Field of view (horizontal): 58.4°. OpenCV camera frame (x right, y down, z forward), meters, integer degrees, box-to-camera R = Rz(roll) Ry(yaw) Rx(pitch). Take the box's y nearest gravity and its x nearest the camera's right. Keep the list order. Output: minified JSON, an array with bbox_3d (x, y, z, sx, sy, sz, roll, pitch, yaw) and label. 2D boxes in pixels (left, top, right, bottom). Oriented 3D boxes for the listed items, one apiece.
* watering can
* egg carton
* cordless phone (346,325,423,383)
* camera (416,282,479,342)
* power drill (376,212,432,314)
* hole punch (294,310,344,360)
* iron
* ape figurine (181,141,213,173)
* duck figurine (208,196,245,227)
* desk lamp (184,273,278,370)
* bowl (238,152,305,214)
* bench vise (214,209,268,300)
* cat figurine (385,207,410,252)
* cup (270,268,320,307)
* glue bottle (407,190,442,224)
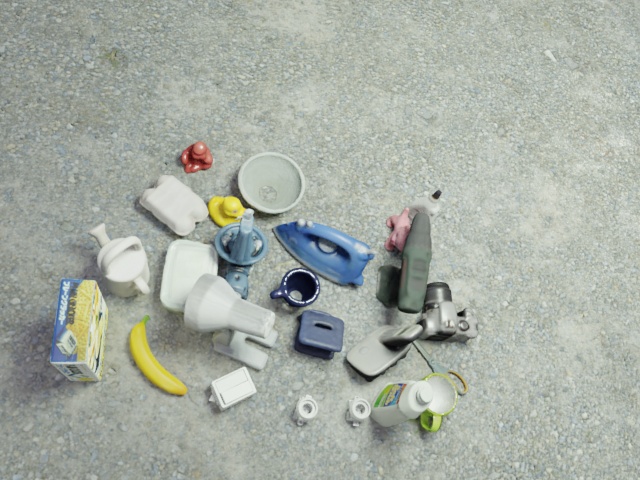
[{"bbox_3d":[-0.424,0.043,1.212,0.173,0.194,0.101,28,64,-2],"label":"watering can"},{"bbox_3d":[-0.343,-0.082,1.353,0.150,0.069,0.107,38,64,3],"label":"egg carton"},{"bbox_3d":[0.149,0.241,1.282,0.148,0.185,0.094,-36,80,-24],"label":"cordless phone"},{"bbox_3d":[0.309,0.173,1.397,0.143,0.100,0.137,5,67,-12],"label":"camera"},{"bbox_3d":[0.201,0.072,1.351,0.076,0.208,0.229,10,66,-10],"label":"power drill"},{"bbox_3d":[-0.001,0.210,1.308,0.109,0.091,0.101,15,65,-8],"label":"hole punch"},{"bbox_3d":[0.013,0.005,1.368,0.258,0.141,0.119,25,64,-3],"label":"iron"},{"bbox_3d":[-0.299,-0.210,1.404,0.078,0.092,0.076,23,65,-4],"label":"ape figurine"},{"bbox_3d":[-0.218,-0.077,1.374,0.104,0.086,0.077,31,64,0],"label":"duck figurine"},{"bbox_3d":[-0.180,0.172,1.211,0.203,0.213,0.118,24,64,-3],"label":"desk lamp"},{"bbox_3d":[-0.124,-0.131,1.426,0.168,0.074,0.167,5,67,-12],"label":"bowl"},{"bbox_3d":[-0.164,0.035,1.267,0.122,0.219,0.207,-8,70,-17],"label":"bench vise"},{"bbox_3d":[0.213,-0.020,1.442,0.067,0.117,0.128,9,66,-10],"label":"cat figurine"},{"bbox_3d":[-0.064,0.124,1.325,0.118,0.095,0.091,-16,73,-19],"label":"cup"},{"bbox_3d":[0.270,-0.083,1.452,0.078,0.173,0.037,45,65,7],"label":"glue bottle"}]
